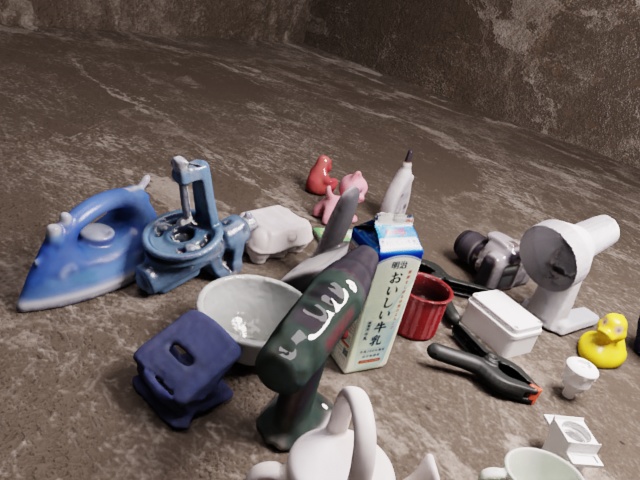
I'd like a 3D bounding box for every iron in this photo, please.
[{"bbox_3d":[-0.333,-0.005,0.843,0.118,0.141,0.259,22,27,16],"label":"iron"}]

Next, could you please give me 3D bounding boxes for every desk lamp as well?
[{"bbox_3d":[0.442,0.056,1.030,0.204,0.213,0.117,-6,33,-35],"label":"desk lamp"}]

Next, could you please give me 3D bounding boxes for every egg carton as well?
[{"bbox_3d":[-0.089,-0.011,1.059,0.107,0.069,0.151,32,31,31],"label":"egg carton"}]

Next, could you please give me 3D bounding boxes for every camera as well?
[{"bbox_3d":[0.355,0.026,1.174,0.144,0.101,0.136,-6,33,-36],"label":"camera"}]

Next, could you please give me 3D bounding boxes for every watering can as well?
[{"bbox_3d":[0.024,0.218,0.521,0.173,0.194,0.100,-2,30,-30],"label":"watering can"}]

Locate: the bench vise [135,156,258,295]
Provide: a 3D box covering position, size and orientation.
[{"bbox_3d":[-0.188,-0.036,0.887,0.121,0.220,0.208,23,27,17],"label":"bench vise"}]

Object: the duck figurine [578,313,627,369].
[{"bbox_3d":[0.500,0.165,0.988,0.105,0.086,0.077,-11,36,-41],"label":"duck figurine"}]

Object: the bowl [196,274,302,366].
[{"bbox_3d":[-0.091,0.121,0.790,0.167,0.075,0.167,12,26,-6],"label":"bowl"}]

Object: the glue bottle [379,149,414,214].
[{"bbox_3d":[0.183,-0.124,1.300,0.037,0.173,0.078,30,30,29],"label":"glue bottle"}]

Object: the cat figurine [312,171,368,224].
[{"bbox_3d":[0.054,-0.100,1.252,0.128,0.118,0.067,-11,36,-41],"label":"cat figurine"}]

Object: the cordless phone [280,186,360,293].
[{"bbox_3d":[0.009,0.003,0.948,0.094,0.185,0.148,21,27,14],"label":"cordless phone"}]

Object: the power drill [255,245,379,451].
[{"bbox_3d":[-0.005,0.129,0.665,0.075,0.208,0.230,22,27,16],"label":"power drill"}]

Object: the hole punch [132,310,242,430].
[{"bbox_3d":[-0.159,0.150,0.681,0.108,0.091,0.101,32,31,32],"label":"hole punch"}]

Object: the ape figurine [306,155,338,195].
[{"bbox_3d":[0.005,-0.158,1.370,0.076,0.092,0.077,-8,34,-38],"label":"ape figurine"}]

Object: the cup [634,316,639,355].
[{"bbox_3d":[0.600,0.173,1.013,0.091,0.095,0.118,25,28,22],"label":"cup"}]
